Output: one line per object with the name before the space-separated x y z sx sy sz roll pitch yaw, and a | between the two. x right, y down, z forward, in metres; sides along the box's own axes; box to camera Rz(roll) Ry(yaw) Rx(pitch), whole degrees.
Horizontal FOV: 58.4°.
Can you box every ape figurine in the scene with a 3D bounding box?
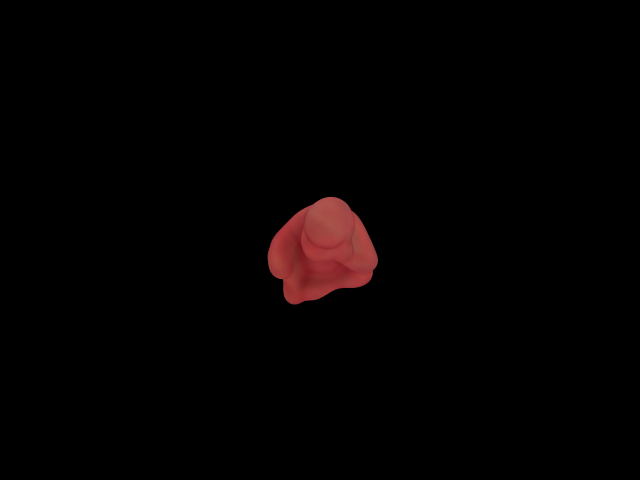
ape figurine | 0.004 0.001 0.400 0.077 0.092 0.076 20 66 10
